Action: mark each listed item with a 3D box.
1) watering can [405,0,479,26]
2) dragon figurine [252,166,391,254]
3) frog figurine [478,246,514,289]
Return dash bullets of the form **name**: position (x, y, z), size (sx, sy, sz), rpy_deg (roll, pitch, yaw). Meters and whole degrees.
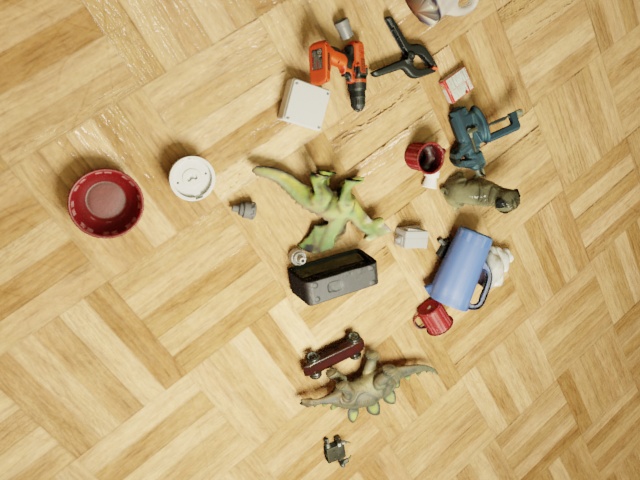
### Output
- **watering can**: position (0.296, -0.729, 1.370), size (0.343, 0.105, 0.225), rpy_deg (43, 83, -26)
- **dragon figurine**: position (0.004, -0.070, 1.395), size (0.410, 0.124, 0.239), rpy_deg (5, 108, -16)
- **frog figurine**: position (0.564, 0.084, 1.662), size (0.160, 0.122, 0.138), rpy_deg (-10, 87, -10)
